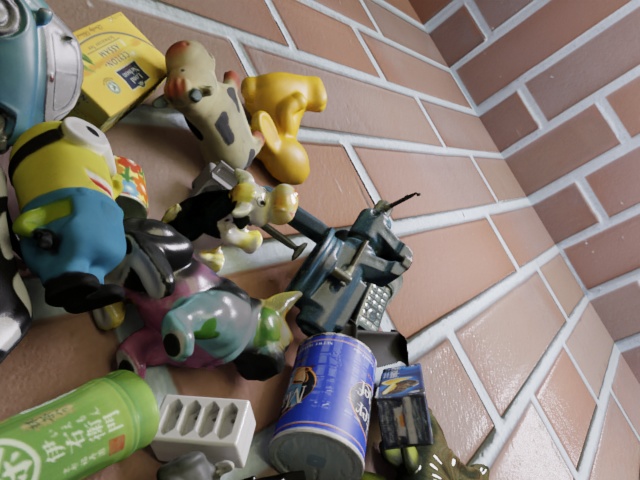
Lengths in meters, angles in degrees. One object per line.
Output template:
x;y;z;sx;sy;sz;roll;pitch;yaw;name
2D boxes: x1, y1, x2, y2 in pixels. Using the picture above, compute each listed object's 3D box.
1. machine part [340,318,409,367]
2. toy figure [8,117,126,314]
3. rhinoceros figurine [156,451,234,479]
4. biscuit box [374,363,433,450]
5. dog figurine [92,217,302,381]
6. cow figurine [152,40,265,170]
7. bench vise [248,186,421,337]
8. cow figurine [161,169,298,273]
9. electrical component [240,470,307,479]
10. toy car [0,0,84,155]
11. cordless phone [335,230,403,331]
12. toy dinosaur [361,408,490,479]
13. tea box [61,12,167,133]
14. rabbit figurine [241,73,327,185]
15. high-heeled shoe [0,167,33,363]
0.064;0.147;0.742;0.139;0.039;0.084;9;76;-31;machine part
-0.212;-0.026;0.448;0.089;0.082;0.180;-8;60;-15;toy figure
-0.083;0.264;0.416;0.073;0.112;0.190;-2;59;-51;rhinoceros figurine
0.110;0.208;0.698;0.202;0.059;0.062;20;60;-81;biscuit box
-0.115;0.065;0.567;0.219;0.108;0.191;-1;59;-59;dog figurine
-0.146;-0.165;0.703;0.127;0.086;0.194;-78;157;-44;cow figurine
-0.004;0.000;0.705;0.240;0.129;0.223;34;76;-3;bench vise
-0.107;-0.029;0.599;0.098;0.167;0.068;31;44;-38;cow figurine
-0.034;0.272;0.539;0.119;0.048;0.075;16;50;-48;electrical component
-0.273;-0.160;0.495;0.103;0.109;0.161;-8;105;-41;toy car
0.036;0.093;0.786;0.146;0.089;0.184;39;54;-26;cordless phone
0.128;0.363;0.634;0.198;0.105;0.472;36;27;-18;toy dinosaur
-0.258;-0.194;0.636;0.098;0.068;0.170;44;32;-19;tea box
-0.061;-0.173;0.855;0.162;0.122;0.173;-4;83;-52;rabbit figurine
-0.280;0.015;0.379;0.249;0.086;0.145;-103;167;-59;high-heeled shoe
